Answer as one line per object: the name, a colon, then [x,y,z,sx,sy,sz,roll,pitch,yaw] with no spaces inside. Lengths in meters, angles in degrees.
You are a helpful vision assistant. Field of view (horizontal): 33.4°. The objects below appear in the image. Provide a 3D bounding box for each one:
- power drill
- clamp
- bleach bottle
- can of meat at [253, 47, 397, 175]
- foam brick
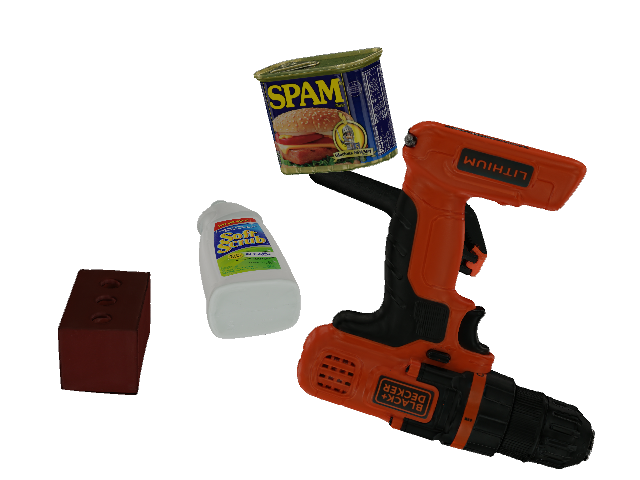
power drill: [0.094,0.033,0.637,0.184,0.188,0.057,17,8,2]
clamp: [0.095,-0.039,1.154,0.164,0.210,0.036,-16,-37,-29]
bleach bottle: [-0.098,0.018,1.204,0.102,0.068,0.251,-6,27,-15]
can of meat: [0.006,-0.100,0.839,0.102,0.084,0.057,-1,21,34]
foam brick: [-0.146,0.062,0.732,0.053,0.051,0.078,3,29,-4]
